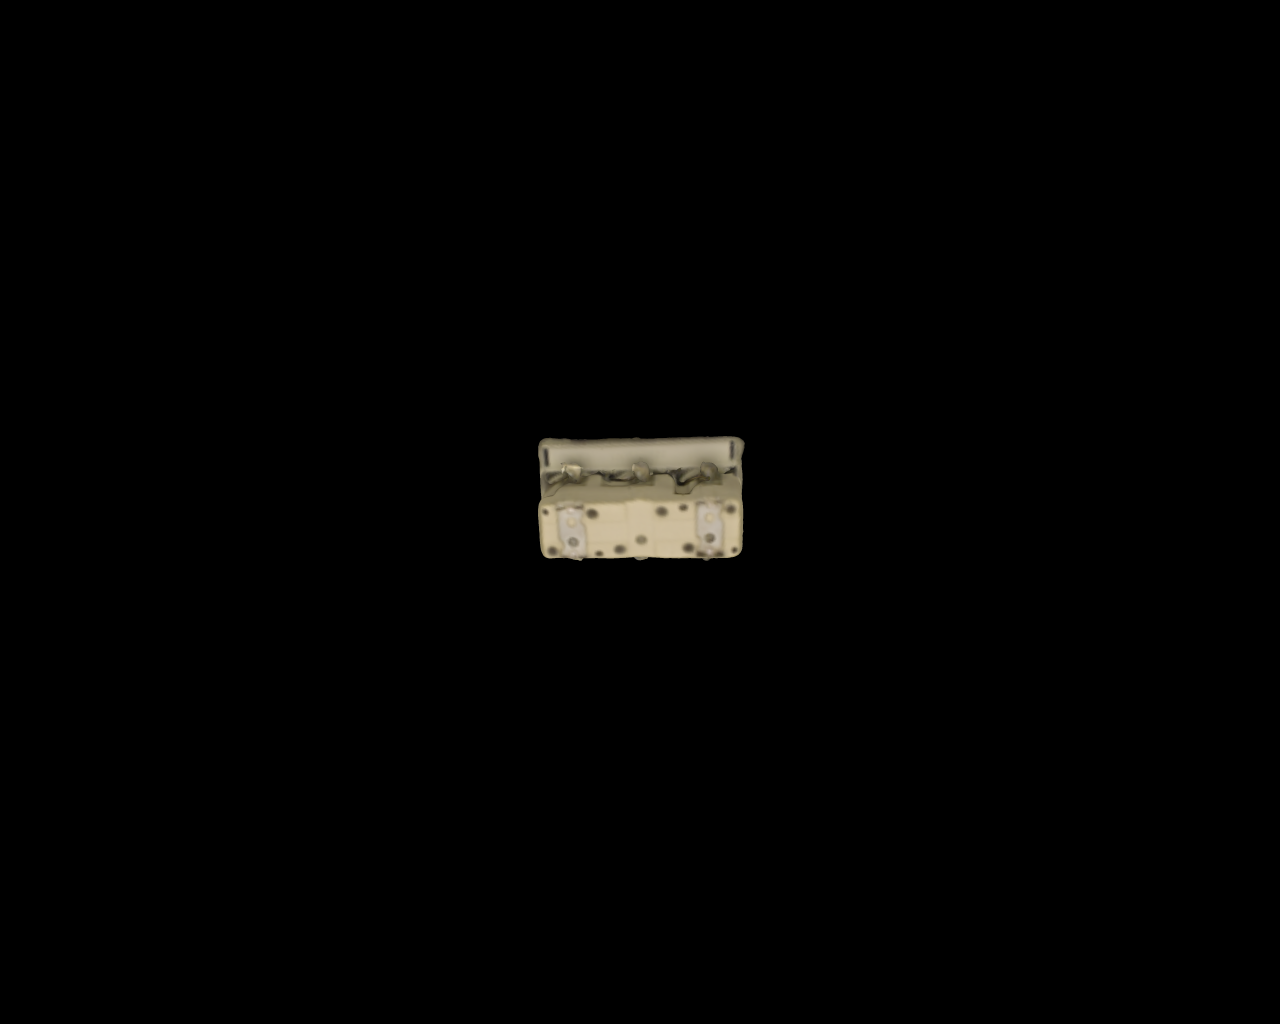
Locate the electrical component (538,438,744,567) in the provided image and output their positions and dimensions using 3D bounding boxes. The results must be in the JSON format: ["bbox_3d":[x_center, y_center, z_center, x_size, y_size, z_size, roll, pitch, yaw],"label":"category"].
[{"bbox_3d":[0.001,-0.003,0.650,0.121,0.078,0.063,0,29,0],"label":"electrical component"}]
